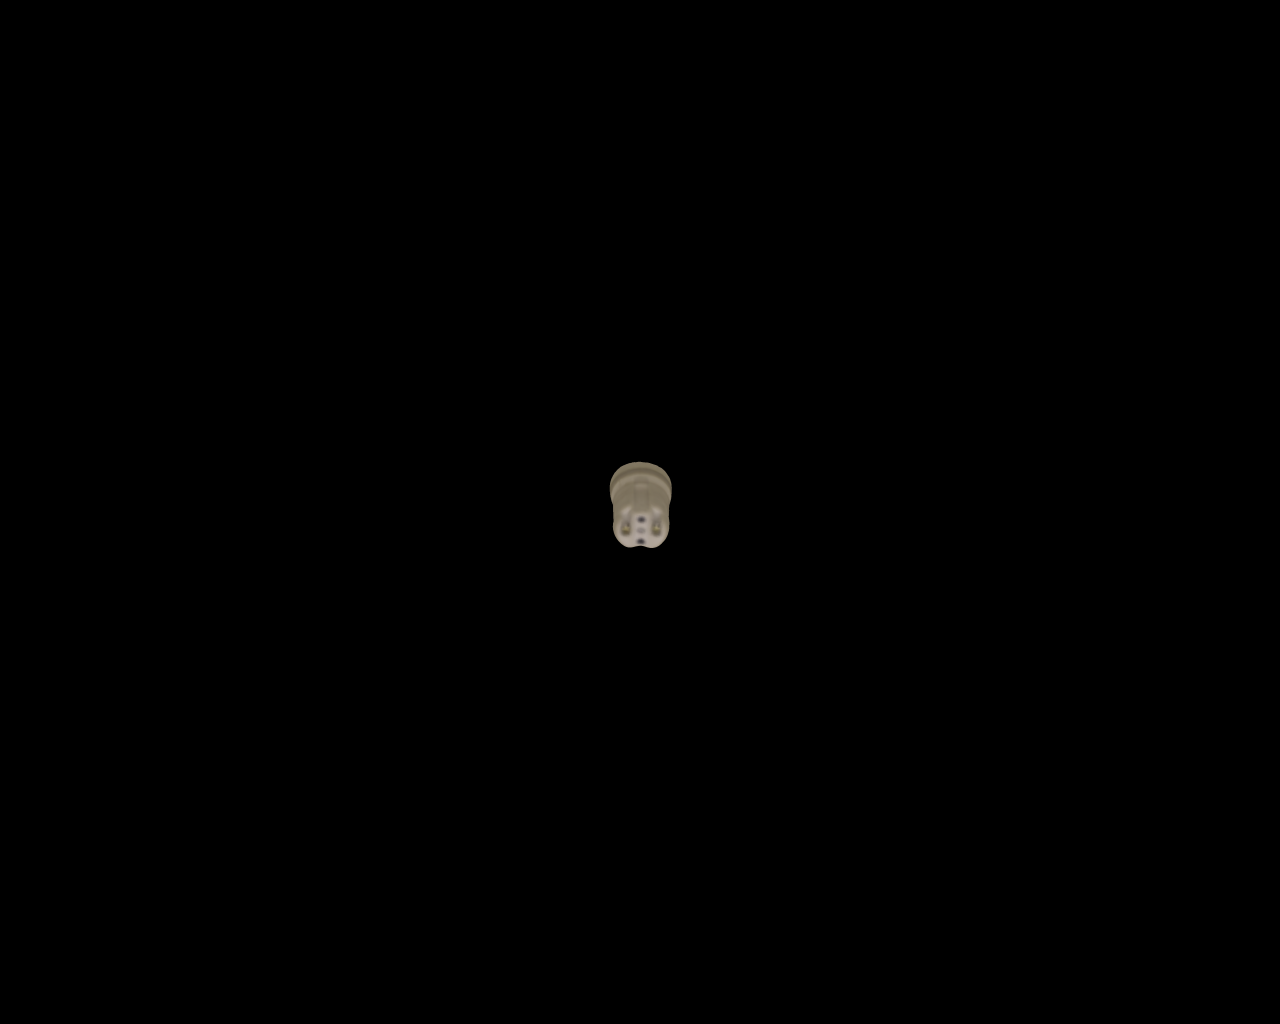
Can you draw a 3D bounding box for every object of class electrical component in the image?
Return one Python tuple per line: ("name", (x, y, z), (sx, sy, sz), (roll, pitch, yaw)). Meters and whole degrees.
("electrical component", (0.001, -0.003, 0.650), (0.040, 0.040, 0.046), (0, 40, 0))
